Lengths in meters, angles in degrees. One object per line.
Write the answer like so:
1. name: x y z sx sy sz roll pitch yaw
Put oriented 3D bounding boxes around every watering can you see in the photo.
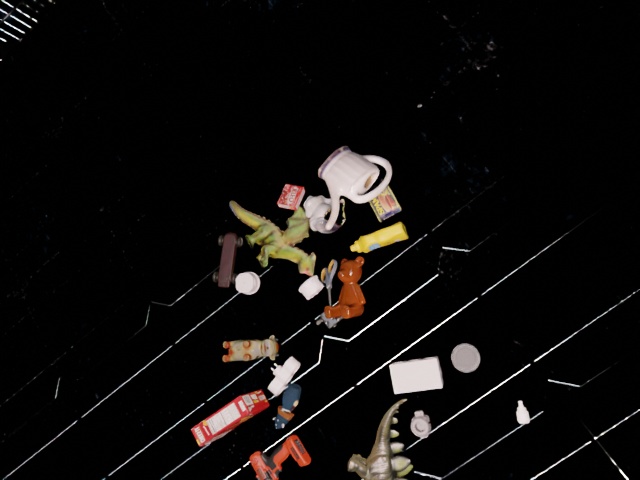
1. watering can: 0.082 -0.190 1.718 0.227 0.101 0.352 38 63 26

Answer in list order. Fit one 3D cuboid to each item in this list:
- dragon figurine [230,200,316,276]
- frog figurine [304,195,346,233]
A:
1. dragon figurine: -0.146 -0.034 1.831 0.243 0.416 0.120 -28 -23 -6
2. frog figurine: 0.005 -0.090 1.780 0.160 0.139 0.120 8 -32 45
